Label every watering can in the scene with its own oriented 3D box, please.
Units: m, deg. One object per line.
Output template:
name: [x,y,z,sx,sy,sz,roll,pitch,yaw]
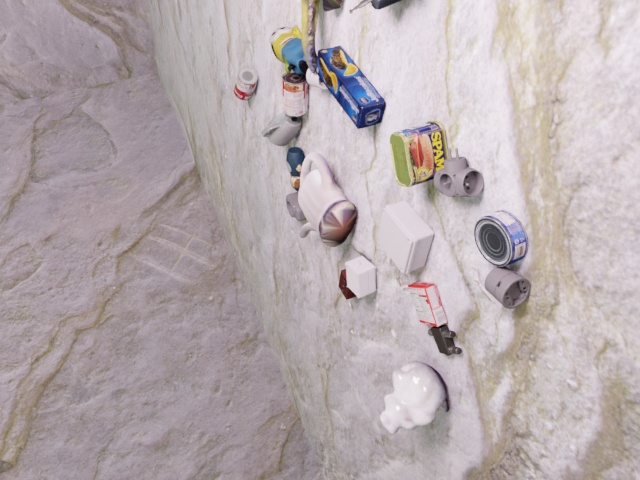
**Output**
watering can: [0.004,-0.070,1.385,0.229,0.104,0.339,57,155,36]

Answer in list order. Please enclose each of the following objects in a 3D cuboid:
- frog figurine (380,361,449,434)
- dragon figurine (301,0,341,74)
frog figurine: [0.201,0.354,1.158,0.140,0.160,0.120,61,156,26]
dragon figurine: [-0.033,-0.589,1.088,0.400,0.122,0.249,96,166,-46]
